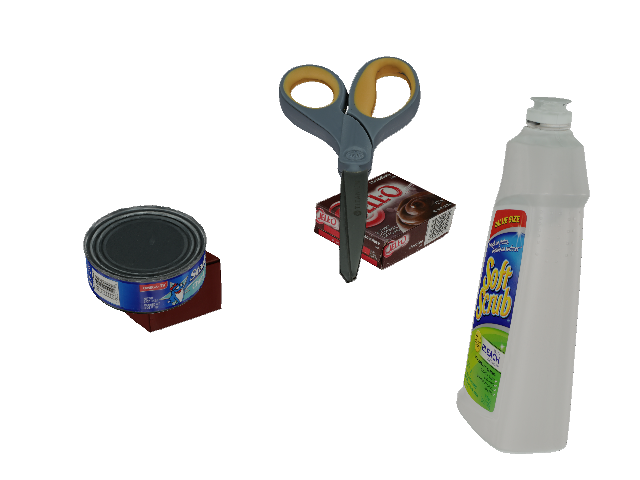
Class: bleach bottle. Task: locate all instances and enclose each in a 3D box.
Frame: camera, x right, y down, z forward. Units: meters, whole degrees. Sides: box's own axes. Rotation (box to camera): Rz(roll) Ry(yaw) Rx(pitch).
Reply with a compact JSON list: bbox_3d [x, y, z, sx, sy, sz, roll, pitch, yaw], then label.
[{"bbox_3d":[0.151,0.021,0.776,0.068,0.251,0.103,0,15,-12],"label":"bleach bottle"}]

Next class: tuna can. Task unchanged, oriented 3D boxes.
[{"bbox_3d":[-0.124,0.013,0.759,0.086,0.034,0.086,2,38,-2],"label":"tuna can"}]

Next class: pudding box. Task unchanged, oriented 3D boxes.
[{"bbox_3d":[0.063,-0.022,1.047,0.090,0.039,0.113,30,37,33],"label":"pudding box"}]

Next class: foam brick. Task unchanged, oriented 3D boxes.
[{"bbox_3d":[-0.137,0.042,0.981,0.078,0.051,0.053,-17,27,-31],"label":"foam brick"}]

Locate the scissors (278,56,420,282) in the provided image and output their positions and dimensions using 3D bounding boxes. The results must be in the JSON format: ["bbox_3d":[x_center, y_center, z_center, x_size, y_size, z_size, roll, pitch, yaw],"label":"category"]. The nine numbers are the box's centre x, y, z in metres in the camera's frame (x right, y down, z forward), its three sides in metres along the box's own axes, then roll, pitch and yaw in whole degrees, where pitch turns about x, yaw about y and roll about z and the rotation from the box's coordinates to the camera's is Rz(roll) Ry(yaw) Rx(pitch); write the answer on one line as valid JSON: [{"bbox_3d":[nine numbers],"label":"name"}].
[{"bbox_3d":[0.003,-0.052,0.614,0.096,0.016,0.201,11,43,15],"label":"scissors"}]
